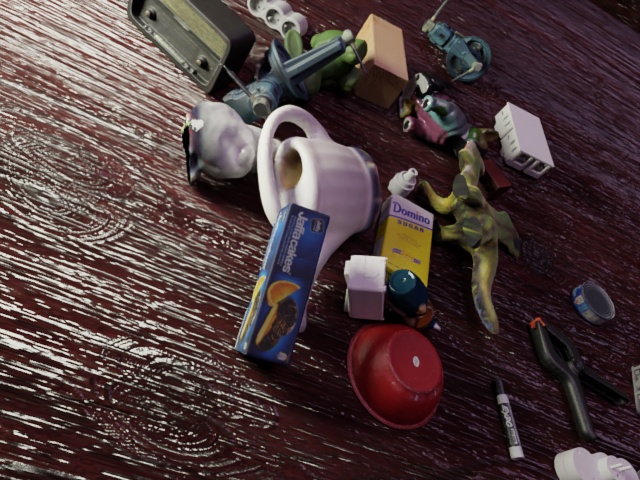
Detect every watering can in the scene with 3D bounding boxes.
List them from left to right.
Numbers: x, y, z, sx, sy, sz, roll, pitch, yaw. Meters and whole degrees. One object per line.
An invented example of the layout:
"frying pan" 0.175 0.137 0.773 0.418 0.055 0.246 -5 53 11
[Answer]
"watering can" 0.002 -0.041 0.805 0.224 0.103 0.351 1 76 -43

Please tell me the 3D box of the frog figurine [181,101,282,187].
"frog figurine" -0.128 -0.152 0.802 0.160 0.120 0.140 -6 40 -22

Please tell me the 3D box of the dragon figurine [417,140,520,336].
"dragon figurine" 0.325 -0.018 0.998 0.242 0.120 0.417 7 62 -38
